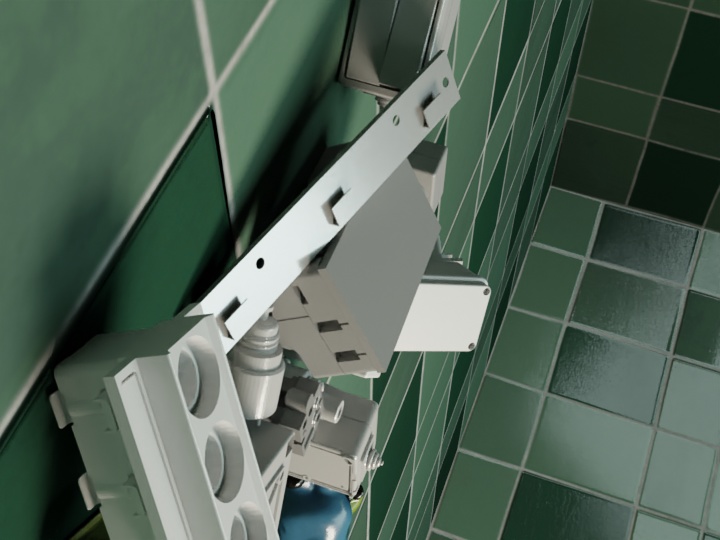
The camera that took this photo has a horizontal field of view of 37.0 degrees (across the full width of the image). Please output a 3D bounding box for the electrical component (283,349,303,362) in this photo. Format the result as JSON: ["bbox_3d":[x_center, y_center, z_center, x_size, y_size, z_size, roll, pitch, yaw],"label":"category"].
[{"bbox_3d":[-0.030,0.027,0.789,0.043,0.043,0.081,23,84,-78],"label":"electrical component"}]

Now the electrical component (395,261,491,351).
[{"bbox_3d":[0.063,0.035,1.046,0.057,0.113,0.078,41,-58,54],"label":"electrical component"}]

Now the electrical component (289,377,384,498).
[{"bbox_3d":[-0.025,0.125,0.820,0.061,0.096,0.061,92,18,-50],"label":"electrical component"}]

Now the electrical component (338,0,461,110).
[{"bbox_3d":[0.025,-0.154,0.742,0.061,0.062,0.096,-40,145,-69],"label":"electrical component"}]

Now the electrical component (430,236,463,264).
[{"bbox_3d":[0.063,-0.005,1.116,0.063,0.081,0.042,-94,-173,-48],"label":"electrical component"}]

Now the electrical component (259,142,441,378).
[{"bbox_3d":[-0.007,-0.011,0.724,0.089,0.062,0.150,61,34,-31],"label":"electrical component"}]

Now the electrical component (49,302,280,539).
[{"bbox_3d":[-0.085,0.086,0.477,0.078,0.063,0.121,-49,128,-63],"label":"electrical component"}]

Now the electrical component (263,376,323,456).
[{"bbox_3d":[-0.058,0.092,0.721,0.066,0.055,0.048,88,22,-58],"label":"electrical component"}]

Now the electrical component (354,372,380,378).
[{"bbox_3d":[0.001,0.053,0.963,0.066,0.047,0.076,27,81,-78],"label":"electrical component"}]

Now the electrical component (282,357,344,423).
[{"bbox_3d":[-0.043,0.092,0.773,0.048,0.062,0.048,17,90,-79],"label":"electrical component"}]

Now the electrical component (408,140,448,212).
[{"bbox_3d":[0.045,-0.072,0.988,0.065,0.047,0.076,91,20,-53],"label":"electrical component"}]

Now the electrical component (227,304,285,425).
[{"bbox_3d":[-0.066,0.056,0.668,0.040,0.040,0.078,-46,151,-66],"label":"electrical component"}]

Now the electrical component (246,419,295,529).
[{"bbox_3d":[-0.090,0.159,0.666,0.108,0.056,0.108,-50,154,-62],"label":"electrical component"}]
